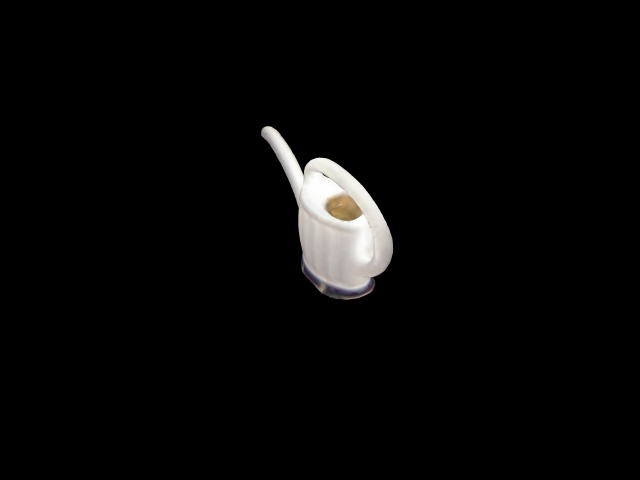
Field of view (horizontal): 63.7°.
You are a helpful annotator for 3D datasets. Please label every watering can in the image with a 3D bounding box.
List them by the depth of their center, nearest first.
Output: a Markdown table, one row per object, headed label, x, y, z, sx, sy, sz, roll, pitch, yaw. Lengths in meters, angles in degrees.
| label | x | y | z | sx | sy | sz | roll | pitch | yaw |
| --- | --- | --- | --- | --- | --- | --- | --- | --- | --- |
| watering can | 0.003 | -0.043 | 0.850 | 0.105 | 0.219 | 0.353 | -21 | 42 | -25 |
